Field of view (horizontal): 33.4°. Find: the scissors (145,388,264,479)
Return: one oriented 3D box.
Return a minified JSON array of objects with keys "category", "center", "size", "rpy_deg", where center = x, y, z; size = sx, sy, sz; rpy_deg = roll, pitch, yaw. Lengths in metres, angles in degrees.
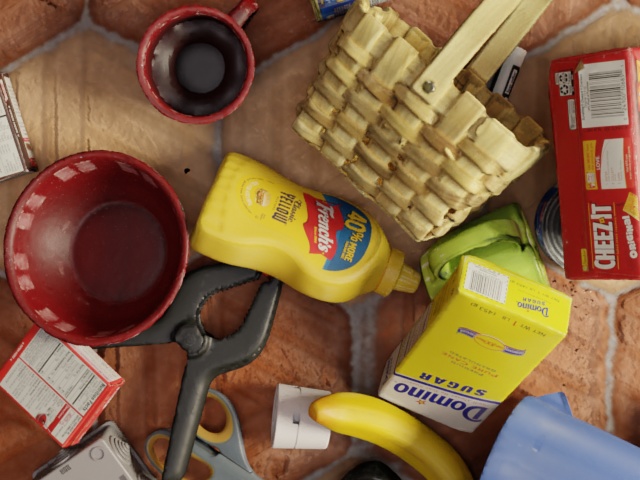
[{"category":"scissors","center":[-0.054,0.194,0.922],"size":[0.202,0.016,0.096],"rpy_deg":[18,87,12]}]

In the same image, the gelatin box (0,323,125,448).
[{"category":"gelatin box","center":[-0.219,0.118,0.898],"size":[0.089,0.030,0.073],"rpy_deg":[40,104,10]}]

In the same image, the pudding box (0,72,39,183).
[{"category":"pudding box","center":[-0.307,-0.084,0.901],"size":[0.113,0.039,0.090],"rpy_deg":[-16,97,3]}]

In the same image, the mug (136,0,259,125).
[{"category":"mug","center":[-0.091,-0.151,0.875],"size":[0.093,0.081,0.117],"rpy_deg":[37,94,-5]}]

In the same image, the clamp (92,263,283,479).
[{"category":"clamp","center":[-0.106,0.097,0.919],"size":[0.210,0.036,0.164],"rpy_deg":[-35,85,1]}]

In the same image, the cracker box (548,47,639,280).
[{"category":"cracker box","center":[0.258,-0.066,0.832],"size":[0.072,0.213,0.164],"rpy_deg":[-1,98,39]}]

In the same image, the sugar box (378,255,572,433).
[{"category":"sugar box","center":[0.121,0.090,0.869],"size":[0.093,0.048,0.176],"rpy_deg":[23,138,-3]}]

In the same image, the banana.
[{"category":"banana","center":[0.070,0.175,0.913],"size":[0.197,0.069,0.037],"rpy_deg":[37,110,-18]}]

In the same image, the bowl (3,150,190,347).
[{"category":"bowl","center":[-0.179,0.008,0.893],"size":[0.162,0.055,0.162],"rpy_deg":[-1,85,12]}]

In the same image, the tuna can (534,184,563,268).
[{"category":"tuna can","center":[0.229,-0.013,0.919],"size":[0.086,0.034,0.086],"rpy_deg":[0,96,-1]}]

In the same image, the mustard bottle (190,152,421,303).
[{"category":"mustard bottle","center":[-0.006,0.001,0.891],"size":[0.191,0.096,0.058],"rpy_deg":[23,137,-6]}]

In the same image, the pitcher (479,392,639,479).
[{"category":"pitcher","center":[0.244,0.238,0.845],"size":[0.243,0.144,0.149],"rpy_deg":[21,108,26]}]

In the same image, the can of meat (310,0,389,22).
[{"category":"can of meat","center":[0.023,-0.238,0.881],"size":[0.084,0.057,0.102],"rpy_deg":[-17,95,3]}]

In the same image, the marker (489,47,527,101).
[{"category":"marker","center":[0.147,-0.108,0.915],"size":[0.020,0.020,0.121],"rpy_deg":[20,95,-3]}]
